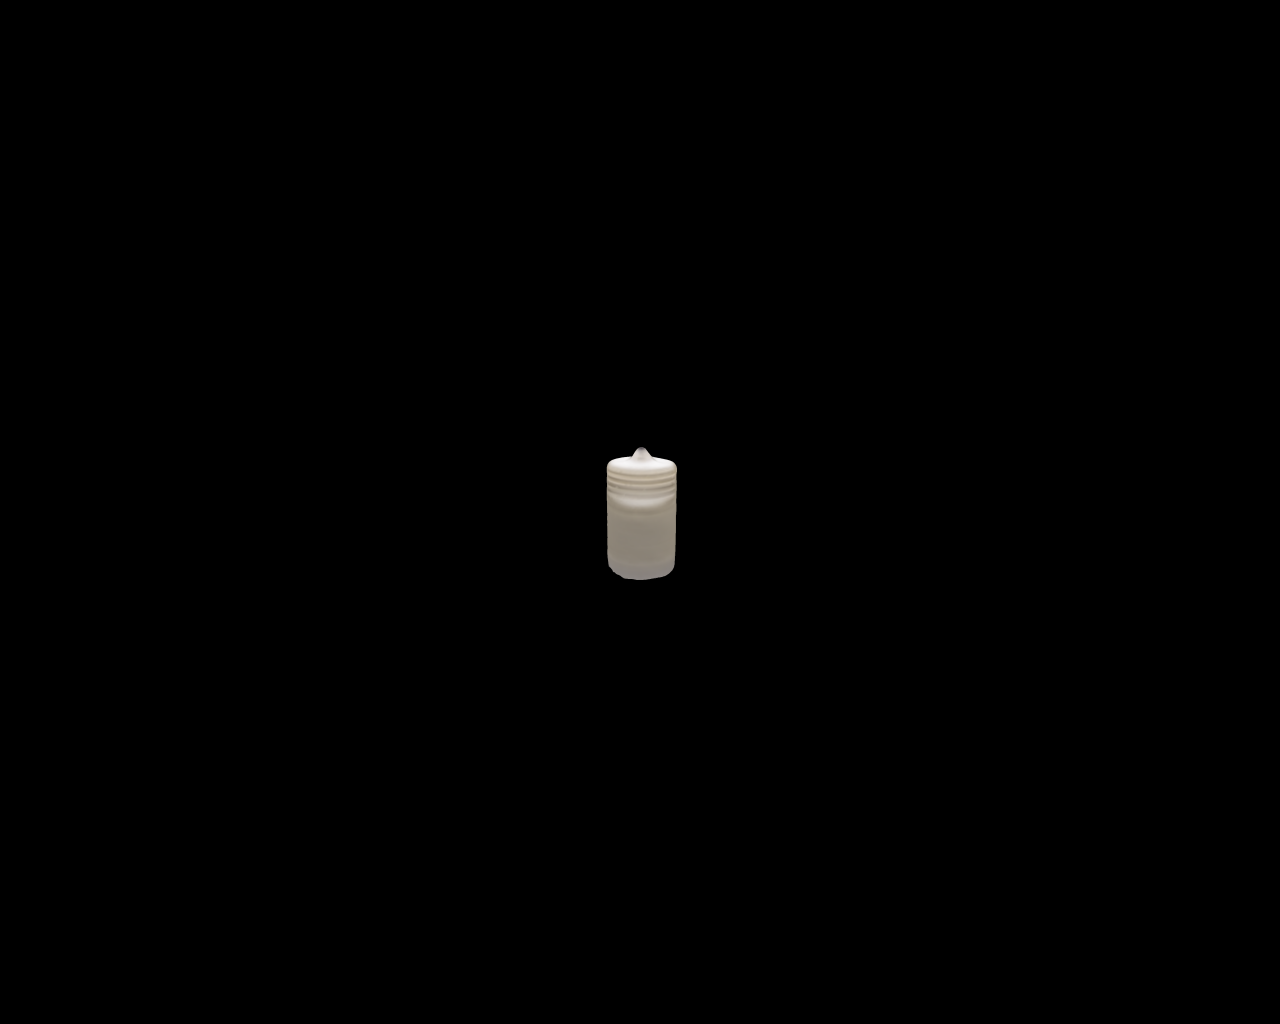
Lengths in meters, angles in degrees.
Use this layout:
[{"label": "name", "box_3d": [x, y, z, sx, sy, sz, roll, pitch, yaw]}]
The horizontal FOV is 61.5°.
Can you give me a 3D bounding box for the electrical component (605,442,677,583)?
[{"label": "electrical component", "box_3d": [0.001, -0.003, 0.650, 0.043, 0.080, 0.043, 0, 24, 0]}]
